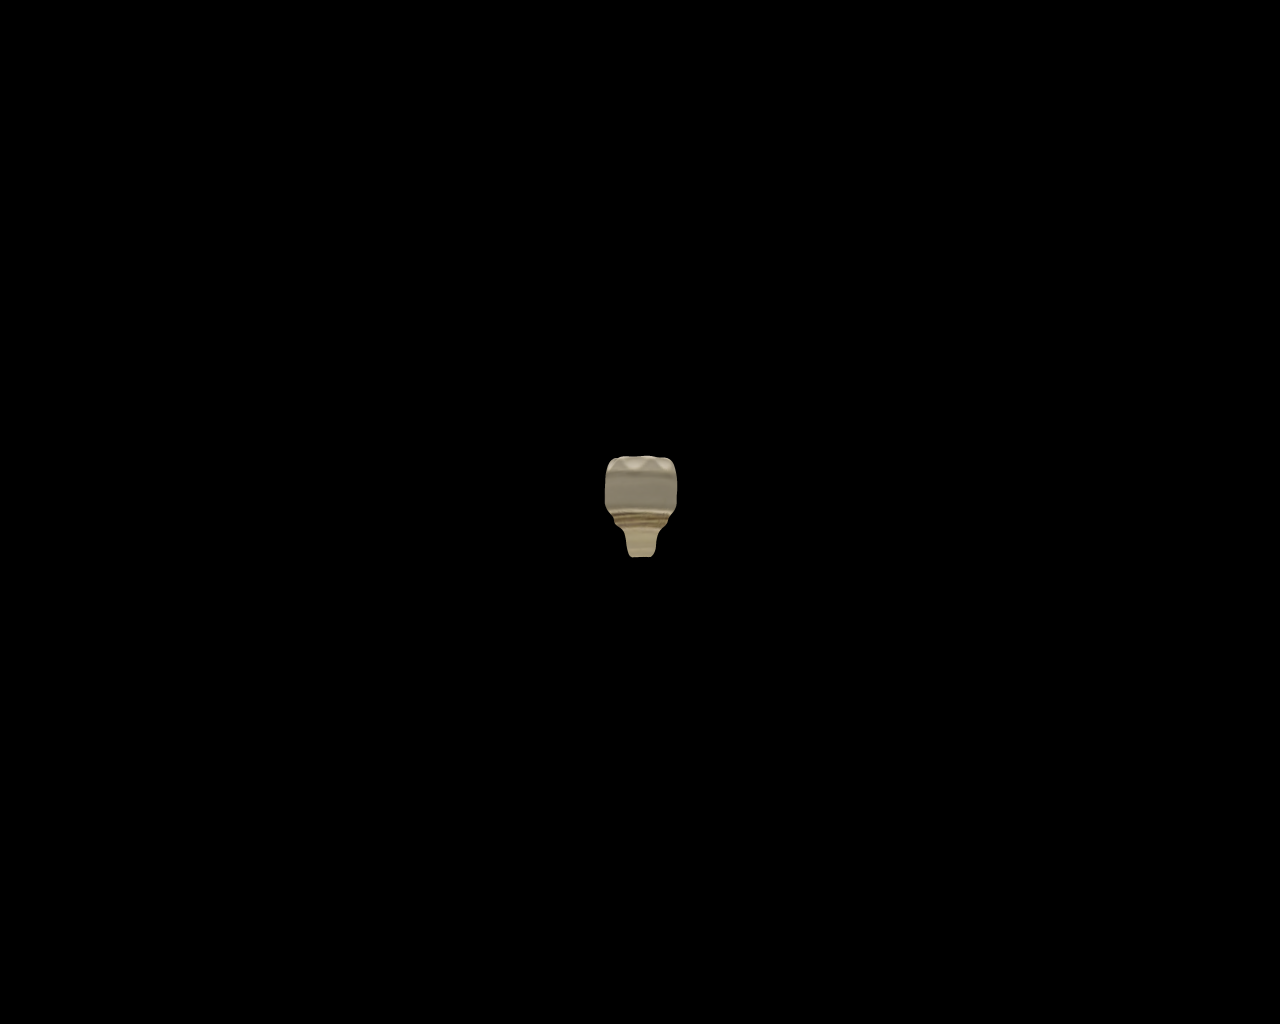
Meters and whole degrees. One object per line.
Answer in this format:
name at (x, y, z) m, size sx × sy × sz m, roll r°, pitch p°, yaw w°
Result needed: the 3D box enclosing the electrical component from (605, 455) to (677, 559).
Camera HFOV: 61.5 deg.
electrical component at (0.001, -0.003, 0.650) m, size 0.043 × 0.062 × 0.043 m, roll 0°, pitch -2°, yaw 0°
